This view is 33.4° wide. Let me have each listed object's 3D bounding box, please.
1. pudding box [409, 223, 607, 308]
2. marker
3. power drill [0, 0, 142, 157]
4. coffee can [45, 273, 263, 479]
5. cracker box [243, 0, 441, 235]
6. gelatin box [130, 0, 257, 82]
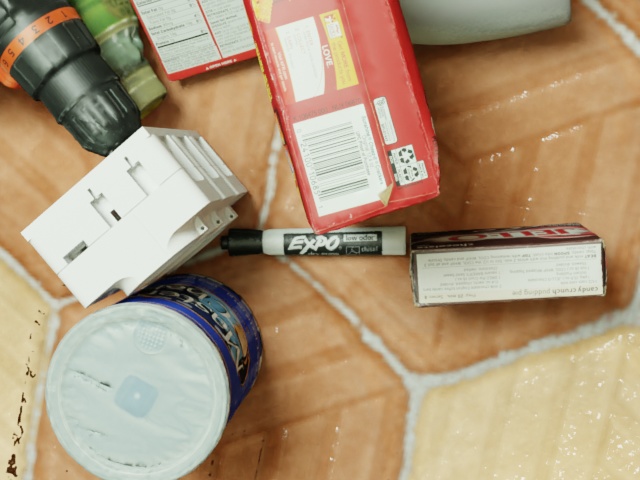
[{"bbox_3d":[0.111,0.014,0.651,0.113,0.090,0.039,-6,95,6],"label":"pudding box"},{"bbox_3d":[-0.005,0.001,0.695,0.121,0.020,0.020,-1,95,5],"label":"marker"},{"bbox_3d":[-0.207,-0.088,0.645,0.188,0.057,0.184,-40,87,35],"label":"power drill"},{"bbox_3d":[-0.094,0.079,0.648,0.103,0.140,0.103,0,95,5],"label":"coffee can"},{"bbox_3d":[0.011,-0.097,0.587,0.072,0.213,0.164,-16,94,4],"label":"cracker box"},{"bbox_3d":[-0.075,-0.148,0.658,0.073,0.030,0.089,-16,137,6],"label":"gelatin box"}]
